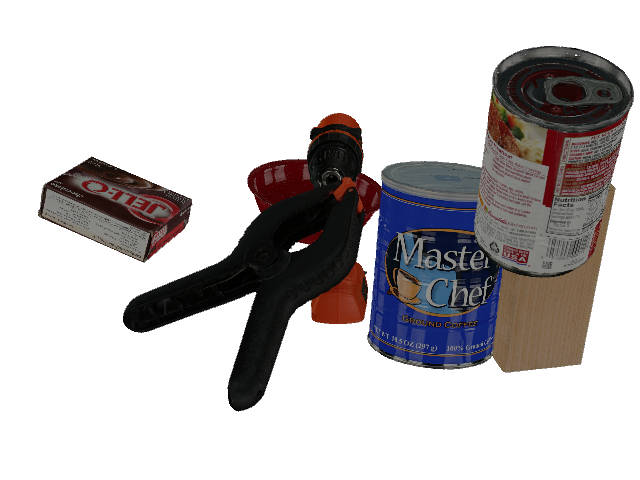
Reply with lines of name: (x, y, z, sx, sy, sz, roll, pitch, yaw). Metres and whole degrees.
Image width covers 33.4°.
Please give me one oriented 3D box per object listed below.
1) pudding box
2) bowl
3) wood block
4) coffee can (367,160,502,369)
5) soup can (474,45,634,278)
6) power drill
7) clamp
pudding box: (-0.187, -0.030, 0.982, 0.113, 0.039, 0.090, 21, 25, 9)
bowl: (-0.008, -0.039, 1.244, 0.162, 0.055, 0.162, 7, 27, -4)
wood block: (0.225, 0.023, 1.090, 0.090, 0.206, 0.090, -4, 31, -11)
coffee can: (0.093, 0.017, 0.841, 0.103, 0.140, 0.103, 4, 17, -1)
soup can: (0.118, -0.039, 0.551, 0.068, 0.102, 0.068, 0, 43, 0)
power drill: (0.017, -0.018, 1.030, 0.057, 0.188, 0.184, 2, 20, 5)
clamp: (-0.029, 0.029, 0.666, 0.120, 0.171, 0.039, 42, -16, 36)
